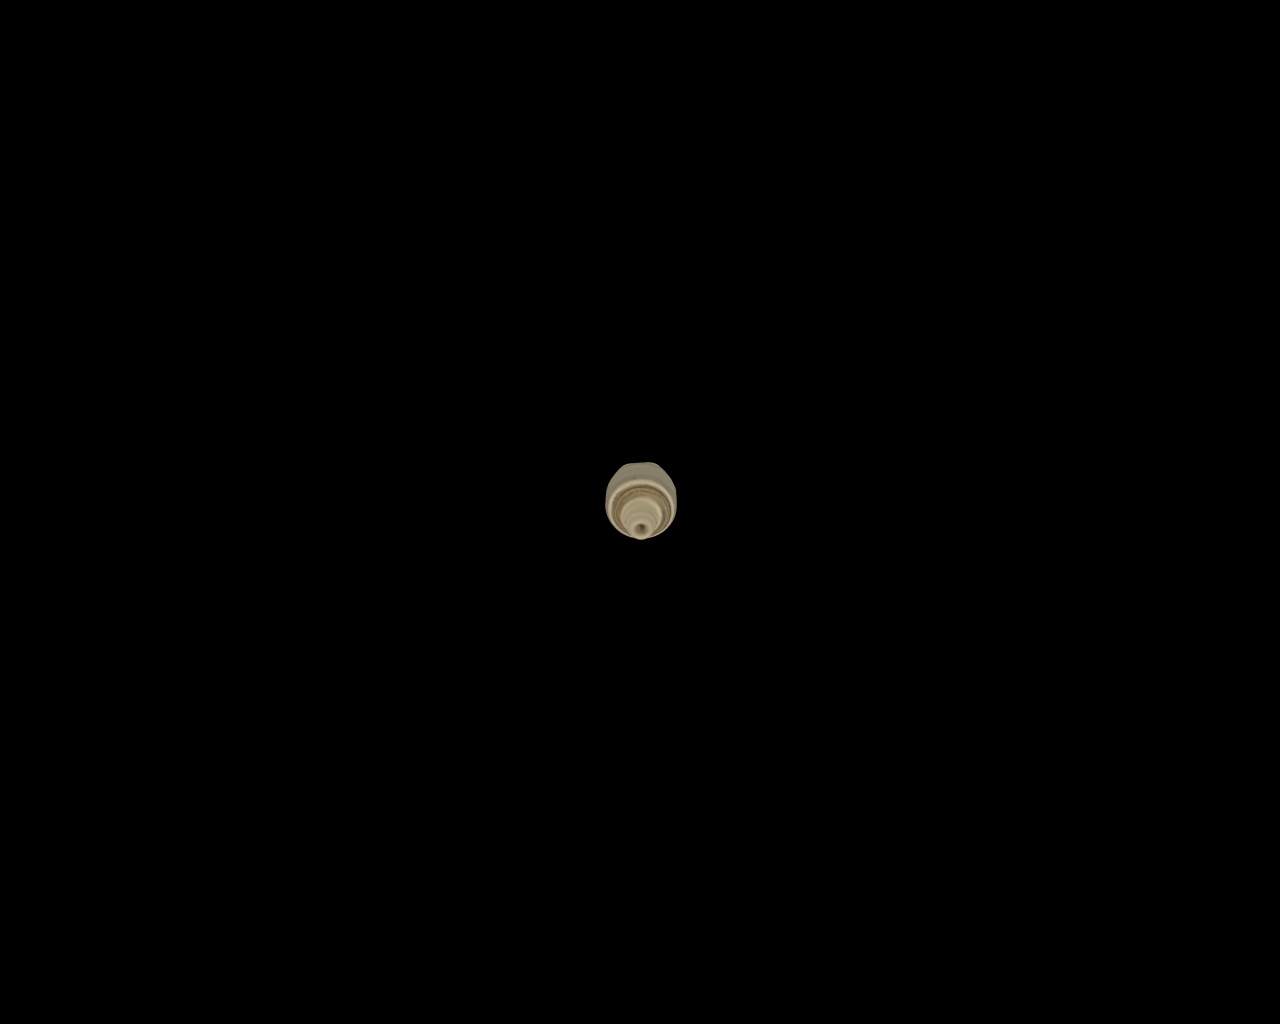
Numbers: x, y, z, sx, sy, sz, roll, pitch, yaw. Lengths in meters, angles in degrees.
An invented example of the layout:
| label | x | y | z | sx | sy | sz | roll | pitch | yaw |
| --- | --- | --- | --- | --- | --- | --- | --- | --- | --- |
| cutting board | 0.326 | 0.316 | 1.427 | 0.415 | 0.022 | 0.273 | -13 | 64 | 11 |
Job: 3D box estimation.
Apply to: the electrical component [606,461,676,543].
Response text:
| label | x | y | z | sx | sy | sz | roll | pitch | yaw |
| --- | --- | --- | --- | --- | --- | --- | --- | --- | --- |
| electrical component | 0.001 | -0.003 | 0.650 | 0.043 | 0.043 | 0.062 | 0 | 25 | 0 |
